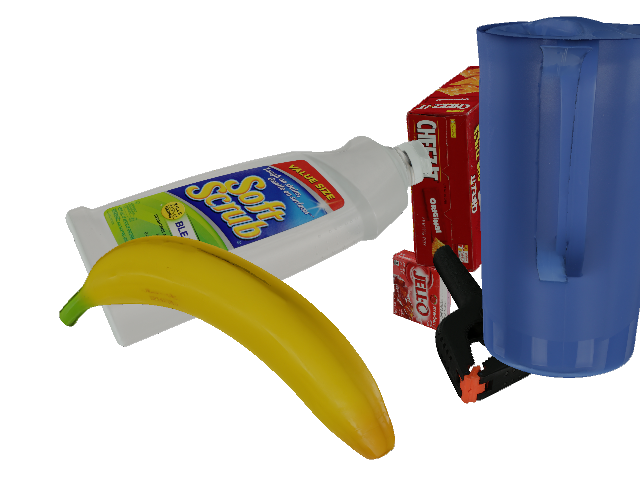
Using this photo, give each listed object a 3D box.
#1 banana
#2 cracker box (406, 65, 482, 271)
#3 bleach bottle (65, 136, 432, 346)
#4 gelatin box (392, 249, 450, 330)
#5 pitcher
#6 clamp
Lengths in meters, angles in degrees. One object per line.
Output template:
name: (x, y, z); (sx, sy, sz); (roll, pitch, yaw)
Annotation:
banana: (-0.044, 0.042, 0.540); (0.198, 0.070, 0.037); (21, 25, 22)
cracker box: (0.158, -0.083, 1.124); (0.072, 0.164, 0.213); (4, 22, 25)
bleach bottle: (-0.042, -0.018, 0.750); (0.250, 0.103, 0.068); (-23, -33, -12)
gelatin box: (0.129, 0.063, 1.366); (0.073, 0.089, 0.030); (19, 34, 36)
pitcher: (0.169, -0.030, 0.738); (0.149, 0.243, 0.145); (-9, 18, -27)
clamp: (0.150, 0.070, 0.956); (0.165, 0.036, 0.209); (16, 34, 23)
